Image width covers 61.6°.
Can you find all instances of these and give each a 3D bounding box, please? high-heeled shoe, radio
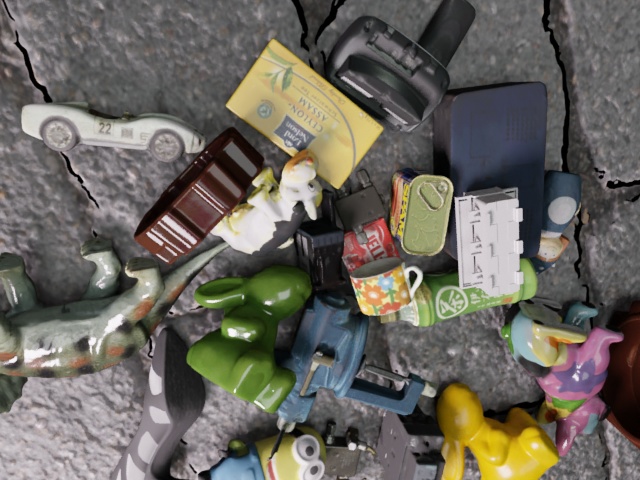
[{"bbox_3d":[-0.240,0.245,0.748,0.145,0.086,0.248,-6,89,24],"label":"high-heeled shoe"},{"bbox_3d":[0.222,-0.088,0.713,0.131,0.073,0.229,-6,105,-7],"label":"radio"}]

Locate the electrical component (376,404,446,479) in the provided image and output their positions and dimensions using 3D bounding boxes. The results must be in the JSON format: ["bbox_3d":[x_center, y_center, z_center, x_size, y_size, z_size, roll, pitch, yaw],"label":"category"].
[{"bbox_3d":[0.130,0.305,0.774,0.058,0.134,0.114,5,103,-11],"label":"electrical component"}]

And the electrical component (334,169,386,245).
[{"bbox_3d":[0.055,-0.043,0.707,0.063,0.021,0.094,-22,80,-1],"label":"electrical component"}]

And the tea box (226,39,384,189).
[{"bbox_3d":[-0.020,-0.152,0.657,0.169,0.068,0.098,33,97,-17],"label":"tea box"}]

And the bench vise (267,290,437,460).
[{"bbox_3d":[0.036,0.189,0.733,0.241,0.129,0.223,19,97,-4],"label":"bench vise"}]

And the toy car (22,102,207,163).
[{"bbox_3d":[-0.234,-0.128,0.626,0.202,0.073,0.056,4,105,-10],"label":"toy car"}]

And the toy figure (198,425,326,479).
[{"bbox_3d":[-0.078,0.315,0.757,0.180,0.089,0.082,-14,112,-13],"label":"toy figure"}]

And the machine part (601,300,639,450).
[{"bbox_3d":[0.495,0.201,0.768,0.087,0.201,0.201,8,104,-9],"label":"machine part"}]

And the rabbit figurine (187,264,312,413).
[{"bbox_3d":[-0.079,0.105,0.675,0.170,0.159,0.121,-58,141,-15],"label":"rabbit figurine"}]

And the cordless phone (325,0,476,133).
[{"bbox_3d":[0.107,-0.241,0.659,0.146,0.089,0.184,31,87,-15],"label":"cordless phone"}]

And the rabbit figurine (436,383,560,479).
[{"bbox_3d":[0.240,0.294,0.816,0.173,0.122,0.162,44,104,-4],"label":"rabbit figurine"}]

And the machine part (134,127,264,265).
[{"bbox_3d":[-0.137,-0.051,0.616,0.179,0.179,0.056,-44,110,4],"label":"machine part"}]

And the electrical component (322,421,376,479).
[{"bbox_3d":[0.036,0.329,0.812,0.078,0.045,0.102,14,103,-14],"label":"electrical component"}]

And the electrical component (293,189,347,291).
[{"bbox_3d":[-0.001,-0.002,0.695,0.048,0.075,0.119,-13,112,-21],"label":"electrical component"}]

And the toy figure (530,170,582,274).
[{"bbox_3d":[0.323,-0.021,0.757,0.064,0.058,0.154,16,107,26],"label":"toy figure"}]

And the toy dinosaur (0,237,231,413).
[{"bbox_3d":[-0.301,0.108,0.666,0.405,0.131,0.192,-6,123,-15],"label":"toy dinosaur"}]

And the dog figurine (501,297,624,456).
[{"bbox_3d":[0.348,0.205,0.798,0.192,0.108,0.219,5,108,-9],"label":"dog figurine"}]

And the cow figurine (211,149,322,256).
[{"bbox_3d":[-0.048,-0.037,0.654,0.167,0.068,0.098,-29,118,35],"label":"cow figurine"}]
